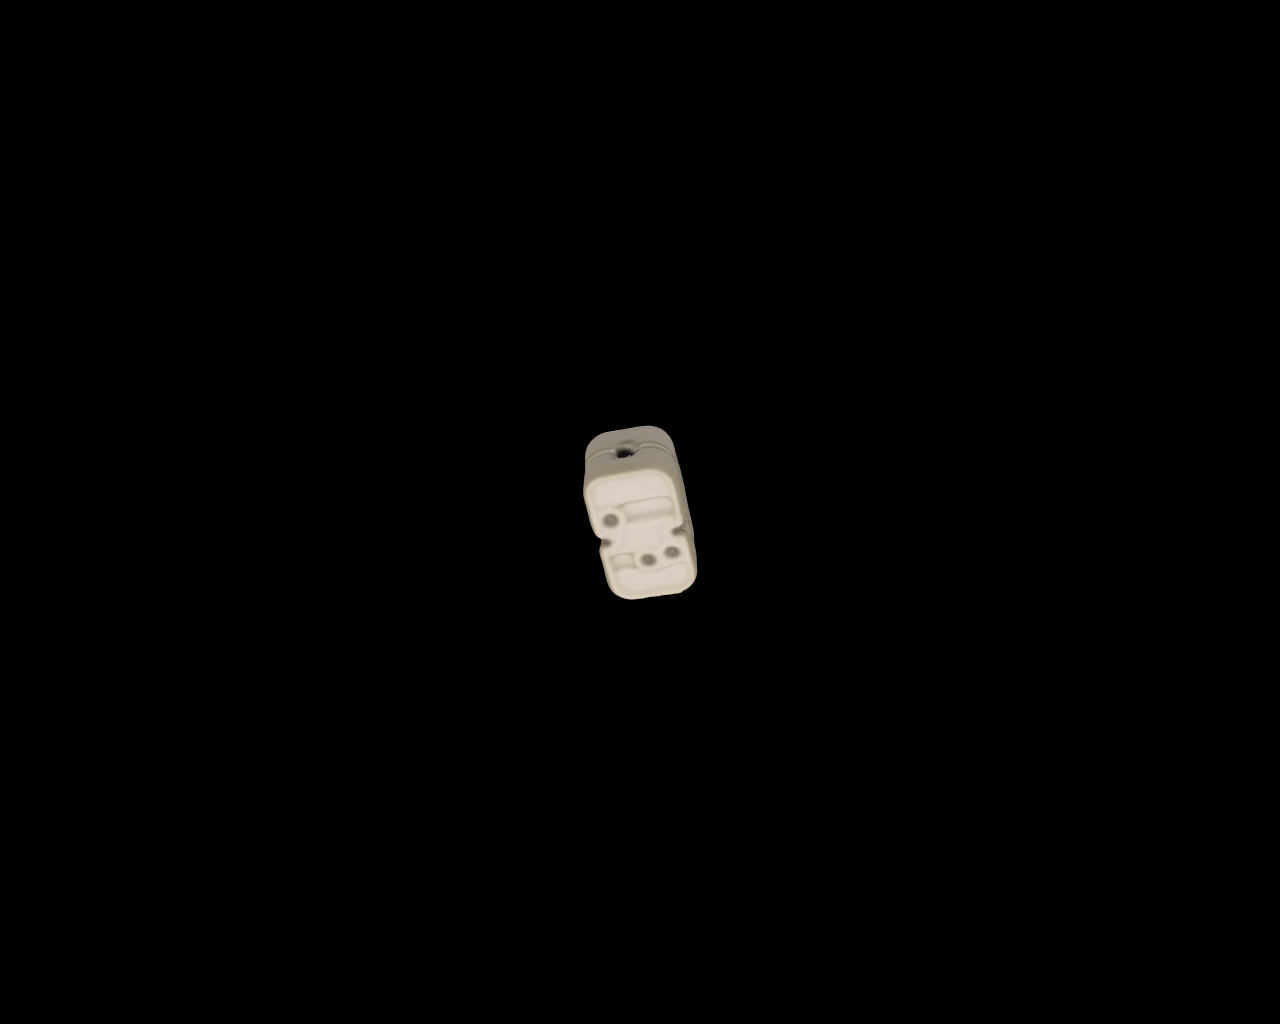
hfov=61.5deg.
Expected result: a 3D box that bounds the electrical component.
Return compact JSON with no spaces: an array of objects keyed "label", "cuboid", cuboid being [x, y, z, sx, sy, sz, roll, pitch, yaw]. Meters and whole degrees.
[{"label":"electrical component","cuboid":[0.001,-0.003,0.650,0.054,0.095,0.059,-9,36,7]}]
